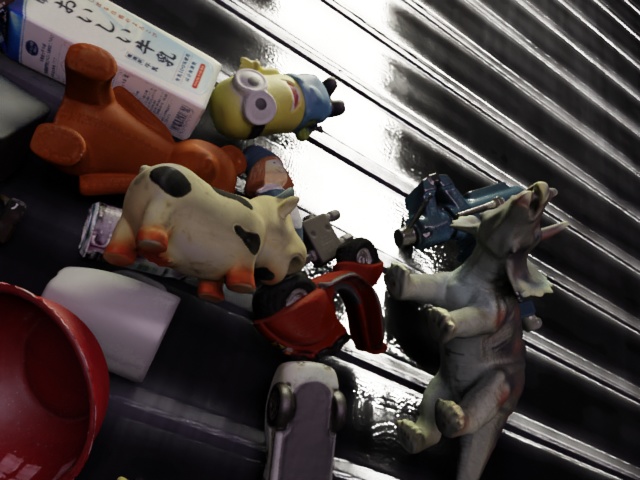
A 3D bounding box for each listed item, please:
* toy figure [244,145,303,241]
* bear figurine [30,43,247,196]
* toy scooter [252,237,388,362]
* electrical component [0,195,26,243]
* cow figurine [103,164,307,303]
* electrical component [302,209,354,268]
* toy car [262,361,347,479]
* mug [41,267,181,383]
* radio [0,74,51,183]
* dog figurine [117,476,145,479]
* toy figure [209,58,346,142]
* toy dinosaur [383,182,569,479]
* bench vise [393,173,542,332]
[{"bbox_3d":[-0.056,-0.046,0.627,0.064,0.058,0.154,41,34,-70],"label":"toy figure"},{"bbox_3d":[-0.163,-0.084,0.533,0.196,0.132,0.120,22,75,-17],"label":"bear figurine"},{"bbox_3d":[0.016,0.086,0.601,0.184,0.075,0.135,-26,97,-35],"label":"toy scooter"},{"bbox_3d":[-0.309,-0.036,0.456,0.102,0.078,0.045,30,80,-12],"label":"electrical component"},{"bbox_3d":[-0.091,-0.011,0.509,0.194,0.085,0.127,27,58,-40],"label":"cow figurine"},{"bbox_3d":[-0.001,-0.002,0.661,0.094,0.021,0.063,-26,84,-37],"label":"electrical component"},{"bbox_3d":[-0.020,0.219,0.517,0.073,0.056,0.201,11,76,-22],"label":"toy car"},{"bbox_3d":[-0.187,0.061,0.483,0.107,0.080,0.110,25,34,-12],"label":"mug"},{"bbox_3d":[-0.351,-0.133,0.431,0.229,0.073,0.131,35,16,-16],"label":"radio"},{"bbox_3d":[-0.124,0.278,0.361,0.192,0.108,0.219,-18,68,-13],"label":"dog figurine"},{"bbox_3d":[-0.051,-0.165,0.668,0.180,0.089,0.082,-17,64,-45],"label":"toy figure"},{"bbox_3d":[0.183,0.128,0.615,0.192,0.131,0.404,-10,106,-27],"label":"toy dinosaur"},{"bbox_3d":[0.220,0.018,0.735,0.223,0.129,0.240,-12,72,-33],"label":"bench vise"}]
